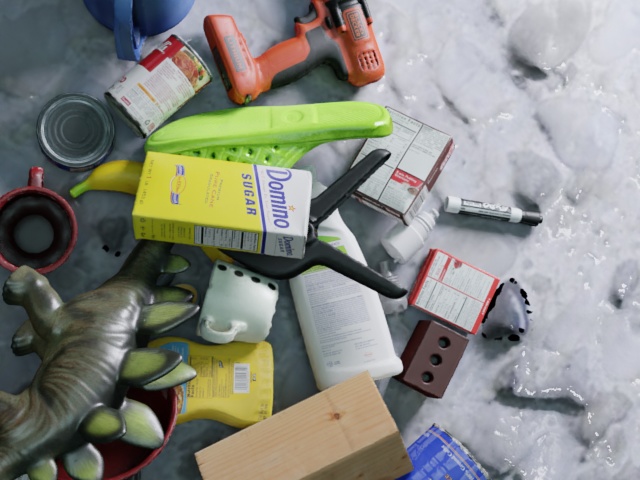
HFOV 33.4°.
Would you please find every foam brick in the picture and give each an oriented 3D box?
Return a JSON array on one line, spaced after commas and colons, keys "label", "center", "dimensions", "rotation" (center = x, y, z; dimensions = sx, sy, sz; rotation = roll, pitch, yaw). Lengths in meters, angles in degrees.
[{"label": "foam brick", "center": [0.126, 0.137, 1.225], "dimensions": [0.053, 0.051, 0.078], "rotation": [27, 82, -8]}]

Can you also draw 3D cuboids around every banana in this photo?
[{"label": "banana", "center": [-0.174, -0.038, 1.187], "dimensions": [0.197, 0.037, 0.070], "rotation": [27, 102, -7]}]

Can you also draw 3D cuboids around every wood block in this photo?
[{"label": "wood block", "center": [-0.016, 0.237, 1.143], "dimensions": [0.206, 0.090, 0.091], "rotation": [-25, 48, -3]}]

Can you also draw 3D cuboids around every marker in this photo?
[{"label": "marker", "center": [0.207, -0.034, 1.266], "dimensions": [0.121, 0.020, 0.020], "rotation": [9, 85, -10]}]

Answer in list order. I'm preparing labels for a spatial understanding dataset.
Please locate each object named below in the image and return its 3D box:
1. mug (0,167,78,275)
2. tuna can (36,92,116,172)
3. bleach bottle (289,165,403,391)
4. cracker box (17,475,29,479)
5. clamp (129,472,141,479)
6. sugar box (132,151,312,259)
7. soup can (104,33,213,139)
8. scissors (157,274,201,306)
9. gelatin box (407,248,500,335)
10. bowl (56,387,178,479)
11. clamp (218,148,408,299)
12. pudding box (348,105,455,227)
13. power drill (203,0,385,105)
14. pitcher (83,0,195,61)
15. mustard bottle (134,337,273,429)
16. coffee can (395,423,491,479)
[{"label": "mug", "center": [-0.304, -0.019, 1.135], "dimensions": [0.093, 0.081, 0.117], "rotation": [0, 87, -11]}, {"label": "tuna can", "center": [-0.267, -0.119, 1.171], "dimensions": [0.086, 0.034, 0.086], "rotation": [1, 87, -11]}, {"label": "bleach bottle", "center": [0.016, 0.038, 1.203], "dimensions": [0.102, 0.068, 0.251], "rotation": [-13, 88, -6]}, {"label": "cracker box", "center": [-0.342, 0.266, 1.119], "dimensions": [0.213, 0.072, 0.164], "rotation": [29, 83, -9]}, {"label": "clamp", "center": [-0.202, 0.321, 1.153], "dimensions": [0.120, 0.039, 0.171], "rotation": [41, 90, 14]}, {"label": "sugar box", "center": [-0.098, -0.037, 1.100], "dimensions": [0.176, 0.048, 0.093], "rotation": [5, 51, 0]}, {"label": "soup can", "center": [-0.178, -0.168, 1.174], "dimensions": [0.102, 0.068, 0.068], "rotation": [-43, 95, -9]}, {"label": "scissors", "center": [-0.206, 0.102, 1.159], "dimensions": [0.096, 0.016, 0.201], "rotation": [28, 73, 15]}, {"label": "gelatin box", "center": [0.154, 0.060, 1.246], "dimensions": [0.089, 0.030, 0.073], "rotation": [26, 84, -9]}, {"label": "bowl", "center": [-0.220, 0.190, 1.083], "dimensions": [0.162, 0.055, 0.162], "rotation": [-3, 49, 3]}, {"label": "clamp", "center": [-0.008, 0.001, 1.152], "dimensions": [0.210, 0.036, 0.164], "rotation": [-14, 78, 5]}, {"label": "pudding box", "center": [0.089, -0.086, 1.220], "dimensions": [0.090, 0.039, 0.113], "rotation": [28, 79, 19]}, {"label": "power drill", "center": [-0.033, -0.244, 1.211], "dimensions": [0.187, 0.057, 0.184], "rotation": [-20, 91, -11]}, {"label": "pitcher", "center": [-0.191, -0.297, 1.087], "dimensions": [0.145, 0.243, 0.149], "rotation": [-38, 88, -10]}, {"label": "mustard bottle", "center": [-0.149, 0.154, 1.165], "dimensions": [0.191, 0.058, 0.096], "rotation": [4, 69, -10]}, {"label": "coffee can", "center": [0.111, 0.289, 1.188], "dimensions": [0.140, 0.103, 0.103], "rotation": [-40, 95, -10]}]
